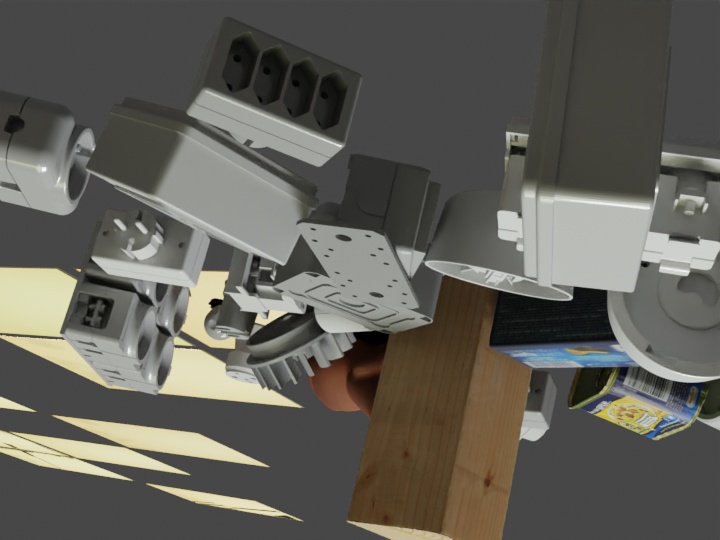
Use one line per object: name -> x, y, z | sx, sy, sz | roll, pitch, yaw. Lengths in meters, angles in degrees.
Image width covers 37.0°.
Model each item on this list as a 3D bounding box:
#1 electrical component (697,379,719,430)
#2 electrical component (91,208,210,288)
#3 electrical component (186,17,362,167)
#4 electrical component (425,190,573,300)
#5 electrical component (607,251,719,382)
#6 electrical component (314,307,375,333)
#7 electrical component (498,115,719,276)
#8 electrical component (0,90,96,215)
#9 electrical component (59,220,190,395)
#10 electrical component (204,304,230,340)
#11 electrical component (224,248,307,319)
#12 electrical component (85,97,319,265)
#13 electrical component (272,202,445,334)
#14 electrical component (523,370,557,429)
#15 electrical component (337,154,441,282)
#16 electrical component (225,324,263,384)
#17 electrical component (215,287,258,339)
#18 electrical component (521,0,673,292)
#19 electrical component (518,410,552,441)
electrical component -> 0.352, 0.112, 0.896 | 0.074, 0.052, 0.138 | 25, 158, -29
electrical component -> -0.178, -0.025, 0.881 | 0.083, 0.047, 0.075 | 9, 160, 14
electrical component -> -0.054, -0.093, 0.610 | 0.083, 0.047, 0.076 | 20, 160, -18
electrical component -> 0.095, -0.011, 0.712 | 0.099, 0.064, 0.099 | 12, 161, 4
electrical component -> 0.204, 0.018, 0.660 | 0.108, 0.108, 0.060 | 10, 167, 9
electrical component -> 0.004, 0.031, 0.921 | 0.081, 0.043, 0.043 | -6, 153, 44
electrical component -> 0.140, -0.041, 0.600 | 0.121, 0.063, 0.078 | 9, 160, 12
electrical component -> -0.224, -0.079, 0.752 | 0.059, 0.053, 0.095 | 14, 161, 1
electrical component -> -0.211, 0.043, 1.005 | 0.060, 0.105, 0.186 | 12, 161, 4
electrical component -> -0.144, 0.056, 1.105 | 0.035, 0.035, 0.061 | 19, 163, -15
electrical component -> -0.076, 0.011, 0.923 | 0.064, 0.042, 0.081 | 7, 160, 15
electrical component -> -0.100, -0.057, 0.682 | 0.109, 0.056, 0.109 | 29, 176, -38
electrical component -> 0.000, 0.000, 0.817 | 0.113, 0.057, 0.078 | 22, 159, -23
electrical component -> 0.150, 0.117, 1.057 | 0.066, 0.047, 0.076 | 3, 149, 26
electrical component -> 0.017, -0.027, 0.723 | 0.061, 0.061, 0.096 | 12, 161, 4
electrical component -> -0.117, 0.089, 1.146 | 0.045, 0.055, 0.045 | 11, 160, 4
electrical component -> -0.114, 0.038, 1.015 | 0.040, 0.046, 0.040 | 13, 160, 5
electrical component -> 0.111, -0.058, 0.504 | 0.056, 0.108, 0.108 | 6, 160, 12
electrical component -> 0.139, 0.152, 1.154 | 0.074, 0.052, 0.138 | 20, 160, -17
